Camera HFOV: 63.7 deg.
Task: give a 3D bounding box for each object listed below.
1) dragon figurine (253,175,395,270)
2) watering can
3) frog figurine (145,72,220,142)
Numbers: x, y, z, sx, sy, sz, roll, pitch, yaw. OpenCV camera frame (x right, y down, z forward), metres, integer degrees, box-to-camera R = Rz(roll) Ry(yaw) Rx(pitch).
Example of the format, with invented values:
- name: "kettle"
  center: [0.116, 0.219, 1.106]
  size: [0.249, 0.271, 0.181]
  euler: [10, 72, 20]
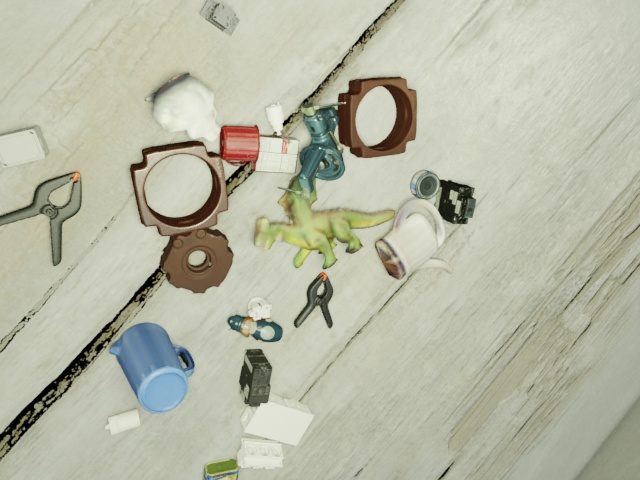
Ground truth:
- name: "dragon figurine"
  center: [0.004, -0.068, 1.361]
  size: [0.415, 0.122, 0.240]
  euler: [-32, 109, -23]
- name: "watering can"
  center: [0.288, 0.037, 1.524]
  size: [0.226, 0.105, 0.341]
  euler: [-37, 126, -10]
- name: "frog figurine"
  center: [-0.287, -0.280, 1.138]
  size: [0.139, 0.122, 0.158]
  euler: [-46, 110, -27]
